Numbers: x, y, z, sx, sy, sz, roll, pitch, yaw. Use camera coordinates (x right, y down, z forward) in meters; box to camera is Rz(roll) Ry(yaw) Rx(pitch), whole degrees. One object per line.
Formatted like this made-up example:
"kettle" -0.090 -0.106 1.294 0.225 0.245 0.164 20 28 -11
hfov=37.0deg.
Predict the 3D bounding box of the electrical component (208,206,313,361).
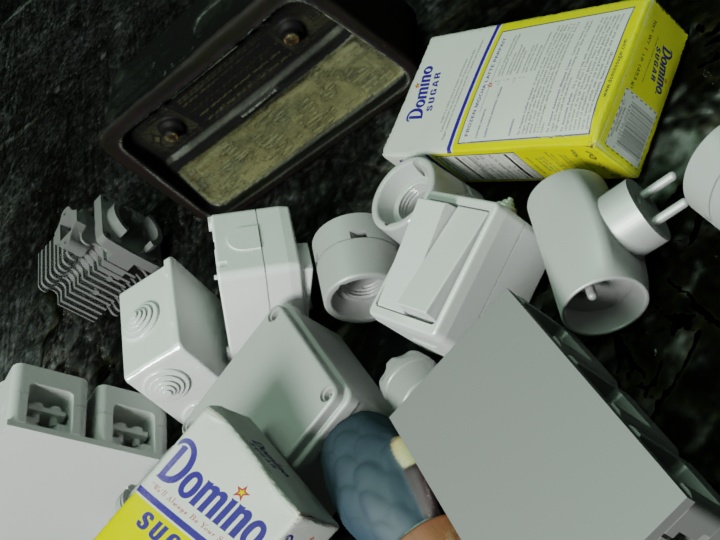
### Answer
"electrical component" -0.062 0.013 0.708 0.061 0.096 0.061 -8 44 -6

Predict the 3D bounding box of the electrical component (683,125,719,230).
"electrical component" 0.181 -0.035 0.477 0.055 0.055 0.047 -47 41 15

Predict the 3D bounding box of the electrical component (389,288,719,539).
"electrical component" 0.089 0.092 0.483 0.089 0.062 0.150 -49 36 12

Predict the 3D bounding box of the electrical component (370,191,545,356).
"electrical component" 0.057 -0.002 0.592 0.062 0.061 0.096 17 78 54

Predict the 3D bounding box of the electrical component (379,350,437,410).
"electrical component" 0.037 0.072 0.584 0.035 0.035 0.061 -52 38 8

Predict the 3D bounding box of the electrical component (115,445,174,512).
"electrical component" -0.104 0.150 0.655 0.051 0.080 0.080 -48 36 5

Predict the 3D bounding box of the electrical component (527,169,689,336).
"electrical component" 0.127 -0.019 0.536 0.079 0.044 0.077 -36 41 27

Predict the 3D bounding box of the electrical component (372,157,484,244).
"electrical component" 0.041 -0.036 0.648 0.055 0.047 0.055 -29 44 33

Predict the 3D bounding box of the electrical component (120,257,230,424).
"electrical component" -0.117 0.054 0.725 0.048 0.099 0.099 -31 42 13

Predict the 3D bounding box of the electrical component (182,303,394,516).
"electrical component" -0.043 0.094 0.643 0.108 0.056 0.108 -52 36 8

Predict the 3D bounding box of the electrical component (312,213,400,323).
"electrical component" 0.000 0.000 0.665 0.055 0.055 0.047 -35 45 29

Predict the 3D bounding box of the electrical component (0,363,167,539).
"electrical component" -0.216 0.149 0.728 0.186 0.105 0.060 -53 32 32
